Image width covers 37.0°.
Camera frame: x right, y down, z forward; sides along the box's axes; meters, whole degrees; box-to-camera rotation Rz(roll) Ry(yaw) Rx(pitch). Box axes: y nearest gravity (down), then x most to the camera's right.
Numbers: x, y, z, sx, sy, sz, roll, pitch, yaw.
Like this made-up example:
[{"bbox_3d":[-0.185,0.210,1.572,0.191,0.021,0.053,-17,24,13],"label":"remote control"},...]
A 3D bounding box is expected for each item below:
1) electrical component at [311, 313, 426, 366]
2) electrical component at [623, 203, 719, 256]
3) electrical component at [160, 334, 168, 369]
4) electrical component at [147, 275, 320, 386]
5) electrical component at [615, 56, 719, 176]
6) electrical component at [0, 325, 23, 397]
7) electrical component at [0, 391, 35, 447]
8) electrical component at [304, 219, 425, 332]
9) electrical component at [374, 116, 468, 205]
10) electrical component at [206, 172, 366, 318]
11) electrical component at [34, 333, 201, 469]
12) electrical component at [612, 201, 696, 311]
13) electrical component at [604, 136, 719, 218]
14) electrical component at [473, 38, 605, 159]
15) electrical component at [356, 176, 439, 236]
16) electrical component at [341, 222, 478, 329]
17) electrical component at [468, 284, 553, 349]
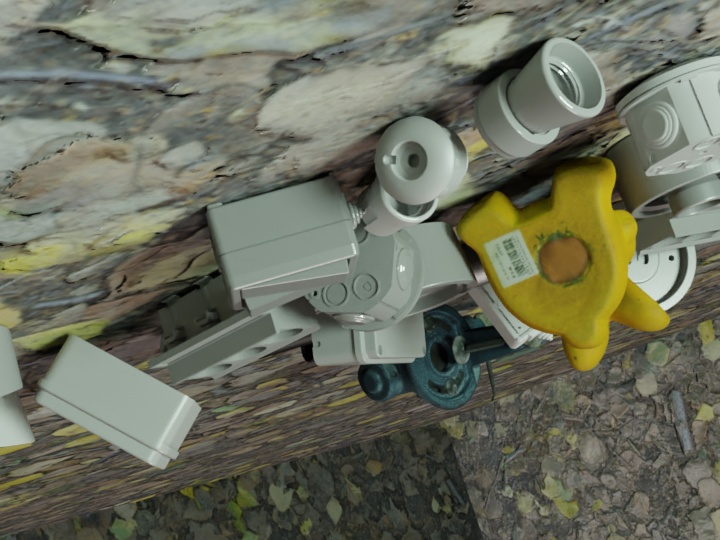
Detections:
[{"bbox_3d":[0.008,0.042,0.918,0.057,0.078,0.113,-8,173,25],"label":"electrical component"},{"bbox_3d":[0.286,-0.057,0.932,0.121,0.063,0.079,-9,165,-34],"label":"electrical component"},{"bbox_3d":[-0.139,0.067,0.929,0.065,0.044,0.044,-2,161,-37],"label":"electrical component"},{"bbox_3d":[-0.094,0.036,0.798,0.121,0.063,0.079,-27,165,38],"label":"electrical component"},{"bbox_3d":[0.204,-0.095,0.668,0.080,0.051,0.080,-17,168,-4],"label":"electrical component"},{"bbox_3d":[-0.287,0.072,0.744,0.099,0.064,0.099,-19,-178,1],"label":"electrical component"},{"bbox_3d":[-0.320,0.125,0.873,0.099,0.064,0.099,-17,168,-4],"label":"electrical component"},{"bbox_3d":[0.000,0.000,0.739,0.080,0.080,0.051,-21,162,16],"label":"electrical component"},{"bbox_3d":[0.041,-0.061,0.606,0.048,0.048,0.062,-24,173,28],"label":"electrical component"},{"bbox_3d":[-0.040,-0.014,0.656,0.096,0.061,0.061,-16,168,-8],"label":"electrical component"},{"bbox_3d":[-0.188,0.105,0.840,0.057,0.113,0.078,-61,177,-13],"label":"electrical component"},{"bbox_3d":[0.252,-0.008,1.009,0.108,0.108,0.060,-16,174,-7],"label":"electrical component"},{"bbox_3d":[0.243,-0.074,0.799,0.108,0.060,0.108,-17,168,-4],"label":"electrical component"},{"bbox_3d":[0.092,-0.088,0.557,0.045,0.045,0.055,-8,165,-40],"label":"electrical component"},{"bbox_3d":[0.022,-0.043,0.671,0.040,0.040,0.046,-12,172,-25],"label":"electrical component"},{"bbox_3d":[0.028,-0.001,0.814,0.108,0.060,0.108,-17,168,-4],"label":"electrical component"},{"bbox_3d":[0.150,0.029,1.015,0.062,0.096,0.061,-36,169,-6],"label":"electrical component"}]
